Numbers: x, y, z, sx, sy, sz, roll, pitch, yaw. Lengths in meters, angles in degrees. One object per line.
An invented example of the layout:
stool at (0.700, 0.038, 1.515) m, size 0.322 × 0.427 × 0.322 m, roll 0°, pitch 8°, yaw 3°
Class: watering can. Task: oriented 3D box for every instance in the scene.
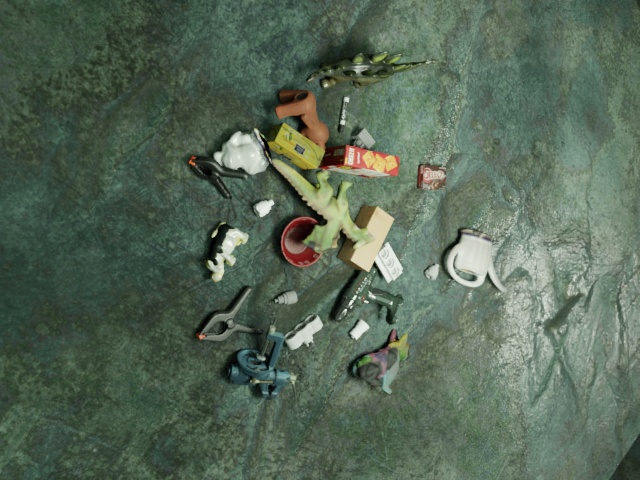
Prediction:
watering can at (0.636, 0.082, 2.042) m, size 0.346 × 0.225 × 0.104 m, roll 17°, pitch -6°, yaw -30°

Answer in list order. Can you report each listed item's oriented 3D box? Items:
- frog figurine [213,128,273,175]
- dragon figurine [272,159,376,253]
frog figurine at (-0.230, -0.253, 1.533) m, size 0.159 × 0.135 × 0.125 m, roll -22°, pitch 29°, yaw 10°
dragon figurine at (0.005, -0.081, 1.612) m, size 0.408 × 0.247 × 0.121 m, roll 19°, pitch -25°, yaw -27°
